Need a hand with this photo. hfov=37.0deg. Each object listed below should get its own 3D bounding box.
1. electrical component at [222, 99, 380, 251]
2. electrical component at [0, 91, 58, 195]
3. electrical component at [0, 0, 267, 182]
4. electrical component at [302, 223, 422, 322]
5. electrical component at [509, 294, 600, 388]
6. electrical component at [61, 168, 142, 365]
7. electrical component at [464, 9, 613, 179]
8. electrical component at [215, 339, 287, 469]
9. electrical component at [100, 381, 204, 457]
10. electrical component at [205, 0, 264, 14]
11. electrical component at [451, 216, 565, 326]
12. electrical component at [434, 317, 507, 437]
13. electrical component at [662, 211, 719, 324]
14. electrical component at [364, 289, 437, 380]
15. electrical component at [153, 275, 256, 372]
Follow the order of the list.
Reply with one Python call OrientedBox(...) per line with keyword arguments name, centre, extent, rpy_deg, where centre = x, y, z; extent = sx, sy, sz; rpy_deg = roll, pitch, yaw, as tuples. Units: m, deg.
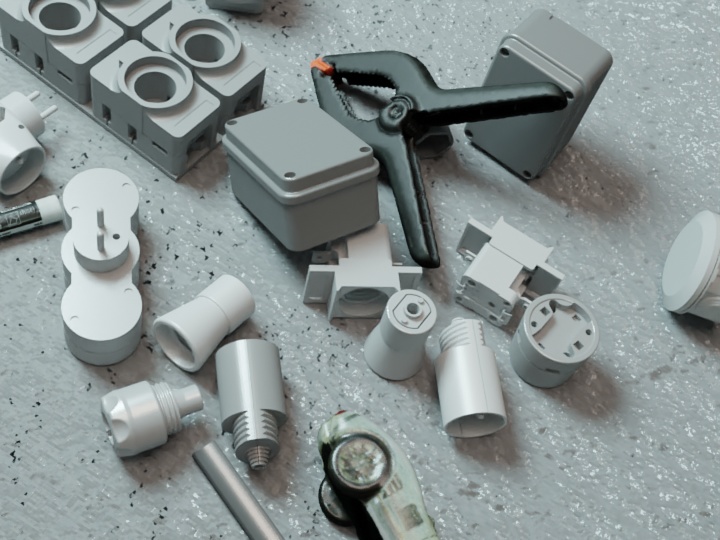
OrientedBox(name="electrical component", centre=(-0.043, -0.072, 0.779), extent=(0.078, 0.057, 0.113), rpy_deg=(-21, 39, -22))
OrientedBox(name="electrical component", centre=(-0.259, -0.105, 0.788), extent=(0.077, 0.043, 0.079), rpy_deg=(39, 59, 13))
OrientedBox(name="electrical component", centre=(-0.177, -0.169, 0.836), extent=(0.186, 0.060, 0.105), rpy_deg=(36, 59, 12))
OrientedBox(name="electrical component", centre=(0.000, 0.000, 0.778), extent=(0.081, 0.042, 0.063), rpy_deg=(2, 57, -11))
OrientedBox(name="electrical component", centre=(0.137, 0.052, 0.770), extent=(0.055, 0.047, 0.055), rpy_deg=(5, 58, -8))
OrientedBox(name="electrical component", centre=(-0.176, -0.013, 0.730), extent=(0.052, 0.073, 0.138), rpy_deg=(-1, 59, -12))
OrientedBox(name="electrical component", centre=(0.138, -0.136, 0.849), extent=(0.078, 0.113, 0.057), rpy_deg=(37, 56, 11))
OrientedBox(name="electrical component", centre=(-0.070, 0.091, 0.706), extent=(0.043, 0.043, 0.081), rpy_deg=(-2, 59, -13))
OrientedBox(name="electrical component", centre=(-0.133, 0.092, 0.693), extent=(0.062, 0.043, 0.043), rpy_deg=(-18, 64, -23))
OrientedBox(name="electrical component", centre=(-0.100, -0.260, 0.890), extent=(0.050, 0.089, 0.055), rpy_deg=(6, 58, -8))
OrientedBox(name="electrical component", centre=(0.104, 0.003, 0.798), extent=(0.081, 0.042, 0.063), rpy_deg=(32, 59, 10))
OrientedBox(name="electrical component", centre=(0.074, 0.071, 0.748), extent=(0.043, 0.043, 0.081), rpy_deg=(0, 59, -11))
OrientedBox(name="electrical component", centre=(0.266, 0.000, 0.812), extent=(0.051, 0.080, 0.080), rpy_deg=(20, 57, -5))
OrientedBox(name="electrical component", centre=(0.030, 0.043, 0.743), extent=(0.044, 0.065, 0.044), rpy_deg=(5, 58, -8))
OrientedBox(name="electrical component", centre=(-0.104, 0.033, 0.737), extent=(0.044, 0.044, 0.065), rpy_deg=(39, 54, 13))
